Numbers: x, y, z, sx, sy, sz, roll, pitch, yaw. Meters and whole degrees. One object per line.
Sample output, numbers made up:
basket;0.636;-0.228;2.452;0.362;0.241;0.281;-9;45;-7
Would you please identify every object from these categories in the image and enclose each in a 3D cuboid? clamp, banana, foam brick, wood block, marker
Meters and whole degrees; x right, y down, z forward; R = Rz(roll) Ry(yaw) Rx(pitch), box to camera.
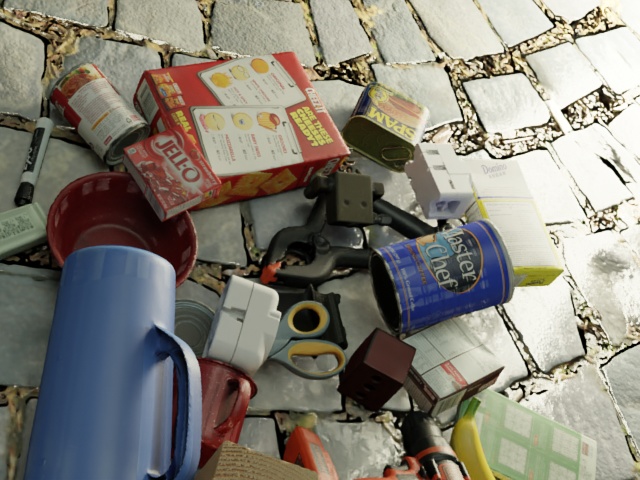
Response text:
clamp;0.156;-0.008;1.338;0.164;0.036;0.210;-25;68;-35
banana;0.193;0.271;1.149;0.069;0.037;0.198;-30;88;-4
foam brick;0.061;0.142;1.165;0.053;0.078;0.051;28;52;-4
wood block;-0.085;0.265;0.928;0.090;0.206;0.090;22;52;-11
marker;-0.315;-0.085;1.177;0.020;0.020;0.121;16;53;-15
clamp;-0.008;0.002;1.254;0.171;0.039;0.120;-16;59;-39

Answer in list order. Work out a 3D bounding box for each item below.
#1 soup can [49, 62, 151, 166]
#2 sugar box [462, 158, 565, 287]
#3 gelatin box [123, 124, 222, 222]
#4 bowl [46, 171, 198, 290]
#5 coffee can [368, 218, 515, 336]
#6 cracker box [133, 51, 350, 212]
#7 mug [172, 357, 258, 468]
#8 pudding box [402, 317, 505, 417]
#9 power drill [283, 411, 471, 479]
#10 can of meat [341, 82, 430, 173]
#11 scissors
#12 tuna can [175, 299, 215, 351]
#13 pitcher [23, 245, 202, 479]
soup can;-0.250;-0.144;1.217;0.102;0.069;0.068;48;51;10
sugar box;0.240;-0.023;1.384;0.093;0.048;0.176;0;55;-26
gelatin box;-0.161;-0.074;1.154;0.073;0.030;0.089;-27;73;-25
bowl;-0.215;0.007;1.139;0.162;0.055;0.162;12;54;-18
coffee can;0.138;0.042;1.227;0.140;0.103;0.103;-15;64;-11
cracker box;-0.096;-0.133;1.282;0.213;0.072;0.164;-14;66;-33
mug;-0.108;0.170;1.045;0.093;0.117;0.081;35;52;-29
pudding box;0.142;0.142;1.221;0.113;0.039;0.090;-19;56;-36
power drill;0.061;0.235;1.086;0.187;0.057;0.184;7;29;-19
can of meat;0.088;-0.149;1.389;0.102;0.058;0.083;29;48;-6
scissors;-0.064;0.100;1.127;0.201;0.016;0.096;12;62;-21
tuna can;-0.143;0.105;1.121;0.086;0.034;0.086;12;54;-18
pitcher;-0.186;0.131;0.980;0.149;0.145;0.243;7;67;-12
